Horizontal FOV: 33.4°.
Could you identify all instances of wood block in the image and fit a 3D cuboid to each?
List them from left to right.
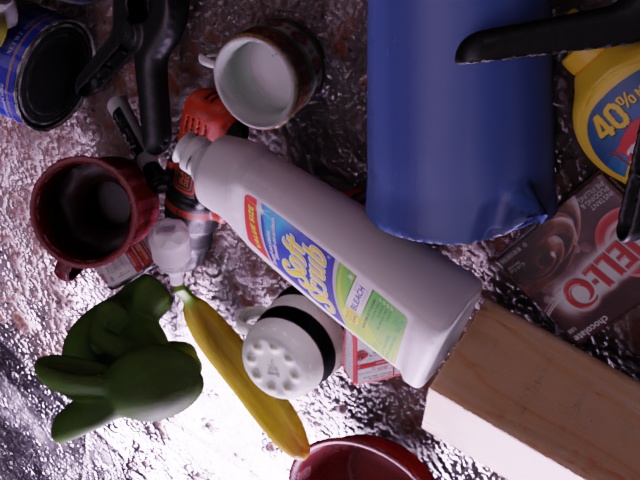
[{"bbox_3d":[0.189,0.143,0.791,0.206,0.090,0.091,29,156,17],"label":"wood block"}]

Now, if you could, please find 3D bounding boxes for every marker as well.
[{"bbox_3d":[-0.155,-0.082,0.913,0.121,0.020,0.020,57,140,38],"label":"marker"}]

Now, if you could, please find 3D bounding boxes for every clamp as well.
[{"bbox_3d":[-0.154,-0.168,0.882,0.120,0.039,0.171,26,112,30],"label":"clamp"},{"bbox_3d":[0.193,-0.123,0.622,0.164,0.036,0.210,37,101,-13],"label":"clamp"}]

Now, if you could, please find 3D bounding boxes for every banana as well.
[{"bbox_3d":[-0.072,0.124,0.980,0.037,0.069,0.198,-42,76,5],"label":"banana"}]

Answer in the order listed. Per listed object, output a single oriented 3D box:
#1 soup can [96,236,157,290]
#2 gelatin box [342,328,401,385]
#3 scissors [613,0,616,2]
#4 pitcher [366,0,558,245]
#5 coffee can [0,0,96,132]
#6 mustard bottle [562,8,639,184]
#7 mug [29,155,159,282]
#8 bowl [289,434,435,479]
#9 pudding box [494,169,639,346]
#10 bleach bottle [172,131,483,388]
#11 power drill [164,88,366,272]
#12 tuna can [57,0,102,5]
[{"bbox_3d":[-0.192,-0.013,0.984,0.069,0.068,0.102,-23,102,39],"label":"soup can"},{"bbox_3d":[0.056,0.069,0.866,0.030,0.073,0.089,-126,29,-56],"label":"gelatin box"},{"bbox_3d":[0.227,-0.220,0.629,0.096,0.016,0.202,22,125,20],"label":"scissors"},{"bbox_3d":[0.085,-0.131,0.709,0.149,0.144,0.243,4,114,18],"label":"pitcher"},{"bbox_3d":[-0.283,-0.167,0.934,0.140,0.102,0.103,25,126,20],"label":"coffee can"},{"bbox_3d":[0.221,-0.073,0.686,0.191,0.058,0.096,48,123,2],"label":"mustard bottle"},{"bbox_3d":[-0.190,-0.017,0.901,0.093,0.081,0.117,26,102,5],"label":"mug"},{"bbox_3d":[0.053,0.234,0.970,0.162,0.055,0.162,16,123,26],"label":"bowl"},{"bbox_3d":[0.196,0.010,0.762,0.090,0.039,0.114,46,131,1],"label":"pudding box"},{"bbox_3d":[-0.005,0.001,0.794,0.251,0.068,0.103,34,146,15],"label":"bleach bottle"},{"bbox_3d":[-0.050,-0.015,0.897,0.188,0.057,0.185,28,130,17],"label":"power drill"},{"bbox_3d":[-0.205,-0.230,0.859,0.086,0.086,0.034,41,129,7],"label":"tuna can"}]
